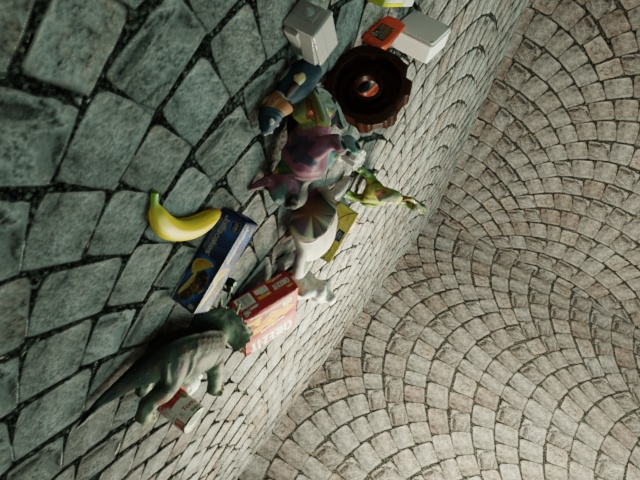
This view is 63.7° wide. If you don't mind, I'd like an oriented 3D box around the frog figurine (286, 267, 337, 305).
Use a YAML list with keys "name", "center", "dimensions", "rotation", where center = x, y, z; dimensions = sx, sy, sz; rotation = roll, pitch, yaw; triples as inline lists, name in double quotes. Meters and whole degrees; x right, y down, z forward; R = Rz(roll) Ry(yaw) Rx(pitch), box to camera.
- name: "frog figurine"
  center: [-0.036, 0.134, 1.435]
  dimensions: [0.123, 0.158, 0.137]
  rotation: [-45, -170, -8]

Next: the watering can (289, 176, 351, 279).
- name: "watering can"
  center: [0.004, -0.067, 1.337]
  dimensions: [0.220, 0.104, 0.353]
  rotation: [88, 24, -66]

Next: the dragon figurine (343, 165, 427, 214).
- name: "dragon figurine"
  center: [0.216, -0.127, 1.612]
  dimensions: [0.121, 0.244, 0.410]
  rotation: [-65, 161, 7]
